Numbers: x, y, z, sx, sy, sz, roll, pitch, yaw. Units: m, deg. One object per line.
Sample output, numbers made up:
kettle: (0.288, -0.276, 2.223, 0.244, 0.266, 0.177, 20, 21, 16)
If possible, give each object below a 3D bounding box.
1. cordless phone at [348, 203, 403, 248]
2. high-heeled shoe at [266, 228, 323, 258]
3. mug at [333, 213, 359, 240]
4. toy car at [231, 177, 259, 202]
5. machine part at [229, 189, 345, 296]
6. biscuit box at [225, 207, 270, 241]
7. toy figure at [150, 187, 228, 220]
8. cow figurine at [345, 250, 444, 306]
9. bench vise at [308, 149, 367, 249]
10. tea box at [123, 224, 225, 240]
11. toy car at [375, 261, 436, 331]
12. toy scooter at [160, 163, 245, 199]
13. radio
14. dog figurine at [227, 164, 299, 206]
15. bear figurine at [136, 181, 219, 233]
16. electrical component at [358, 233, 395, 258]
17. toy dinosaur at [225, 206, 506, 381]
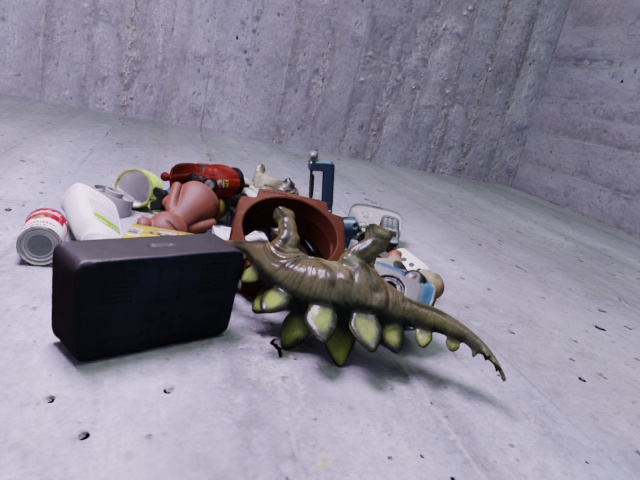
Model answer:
cordless phone: (0.138, -0.023, 1.381, 0.147, 0.088, 0.184, 14, 20, 2)
high-heeled shoe: (-0.002, -0.003, 1.079, 0.249, 0.145, 0.086, 14, 16, 12)
mug: (0.045, -0.026, 1.319, 0.110, 0.080, 0.107, 12, 6, 22)
toy car: (-0.179, -0.113, 1.240, 0.073, 0.056, 0.202, -4, 27, -46)
machine part: (-0.061, 0.011, 0.956, 0.201, 0.087, 0.201, 10, 44, -9)
biscuit box: (-0.114, -0.031, 1.243, 0.202, 0.062, 0.059, 6, 16, -24)
toy figure: (-0.298, -0.082, 1.248, 0.180, 0.082, 0.089, 3, 33, -51)
cow figurine: (0.130, 0.081, 0.979, 0.195, 0.085, 0.127, 2, 39, -3)
bench vise: (0.004, -0.074, 1.177, 0.224, 0.240, 0.129, 1, 20, -4)
tea box: (-0.248, 0.029, 0.918, 0.170, 0.068, 0.098, 12, 16, -8)
toy car: (0.101, 0.100, 0.880, 0.162, 0.102, 0.109, 21, 55, 19)
toy scooter: (-0.262, -0.132, 1.169, 0.184, 0.075, 0.135, 15, 14, 38)
radio: (-0.216, 0.067, 0.693, 0.229, 0.131, 0.073, -4, 22, -44)
dog figurine: (-0.152, -0.099, 1.312, 0.121, 0.172, 0.191, 50, -5, -27)
bear figurine: (-0.284, -0.029, 1.059, 0.120, 0.132, 0.196, 43, 45, -13)
electrical component: (0.120, 0.044, 1.120, 0.119, 0.075, 0.048, 37, -17, -8)
toy dinosaur: (0.036, 0.076, 0.777, 0.472, 0.105, 0.198, 12, 57, 13)
